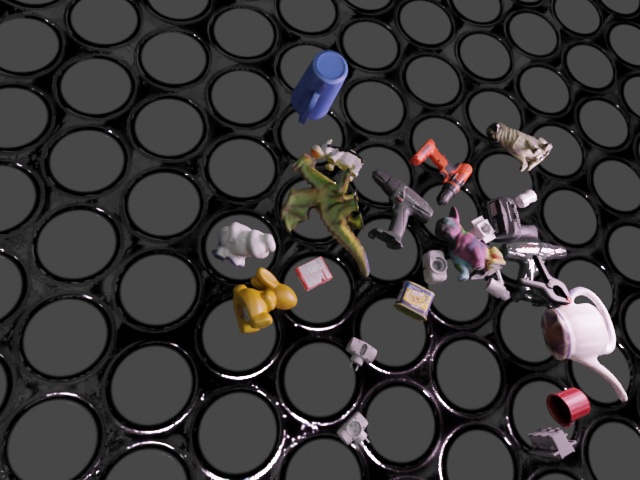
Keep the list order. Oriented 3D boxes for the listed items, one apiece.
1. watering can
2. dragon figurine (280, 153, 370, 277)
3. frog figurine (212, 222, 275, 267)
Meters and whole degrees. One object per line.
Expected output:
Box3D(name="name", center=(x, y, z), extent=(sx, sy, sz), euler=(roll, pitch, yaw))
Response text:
Box3D(name="watering can", center=(0.799, 0.318, 1.555), extent=(0.225, 0.102, 0.352), euler=(-4, -108, -12))
Box3D(name="dragon figurine", center=(0.005, -0.078, 1.547), extent=(0.242, 0.121, 0.415), euler=(-9, -104, 4))
Box3D(name="frog figurine", center=(-0.201, 0.001, 1.425), extent=(0.158, 0.135, 0.126), euler=(-27, -147, 27))
